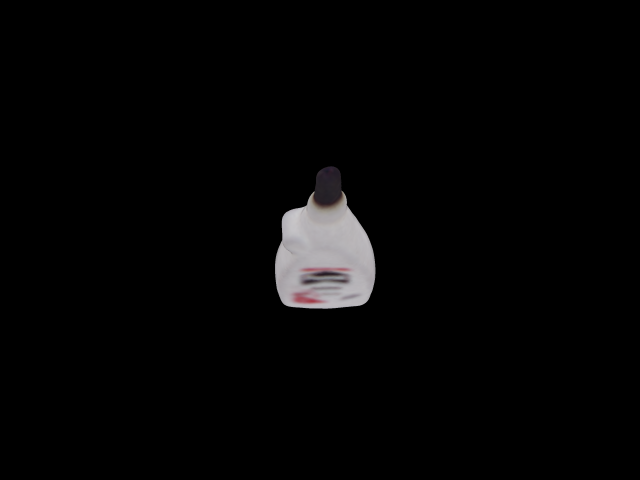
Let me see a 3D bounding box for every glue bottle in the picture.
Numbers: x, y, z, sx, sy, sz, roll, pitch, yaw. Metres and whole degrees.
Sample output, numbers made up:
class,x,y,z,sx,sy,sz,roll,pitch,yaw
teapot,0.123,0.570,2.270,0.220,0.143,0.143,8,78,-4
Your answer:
class,x,y,z,sx,sy,sz,roll,pitch,yaw
glue bottle,0.004,0.001,0.400,0.078,0.173,0.037,-5,62,-2
